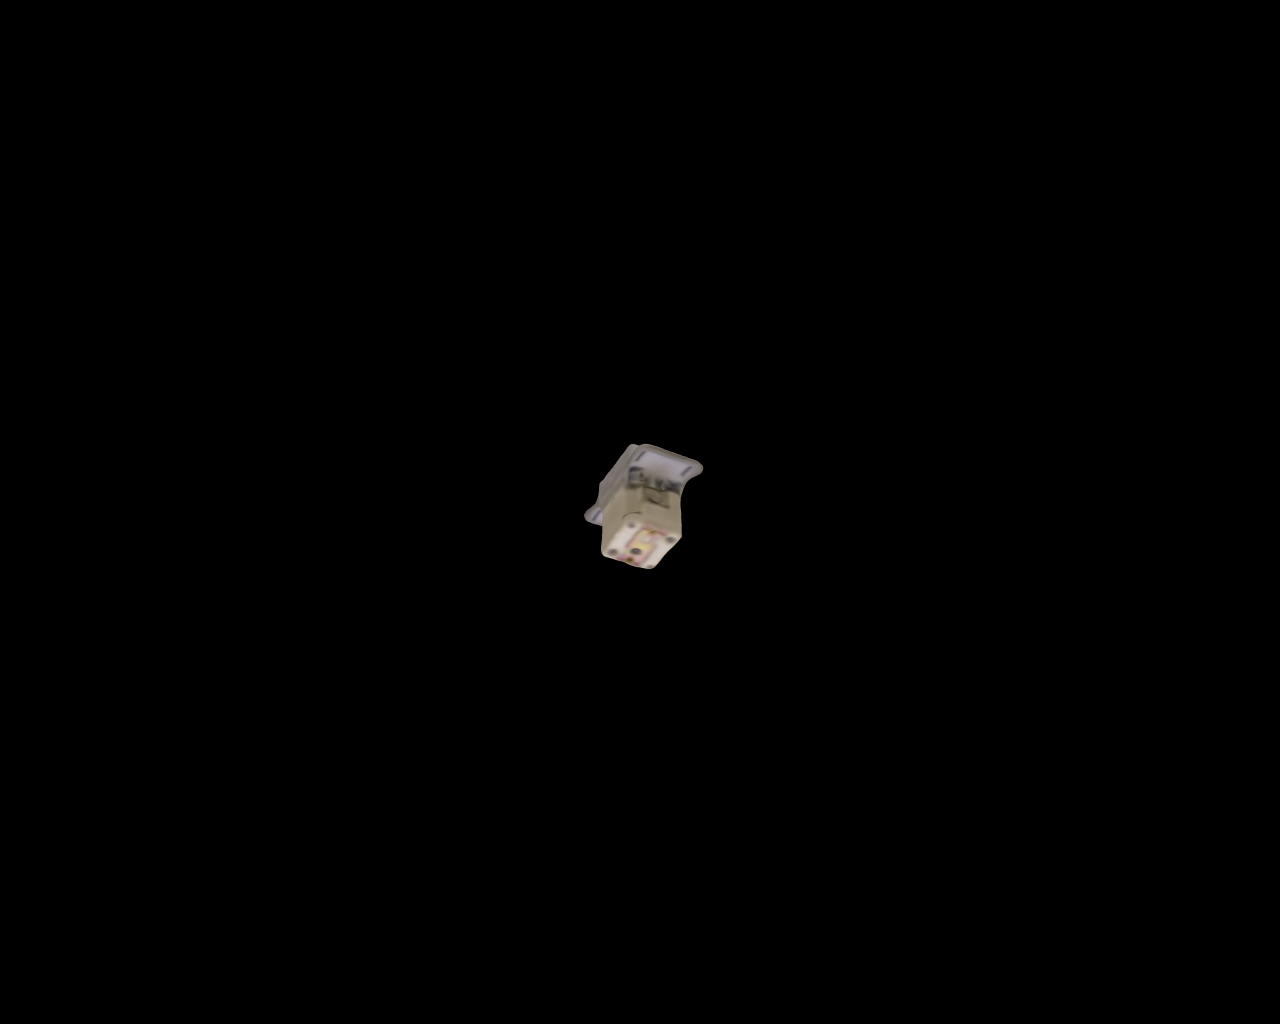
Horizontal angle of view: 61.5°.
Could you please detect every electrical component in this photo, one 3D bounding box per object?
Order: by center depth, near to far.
[{"bbox_3d":[0.001,-0.003,0.650,0.042,0.064,0.081,17,-41,-21],"label":"electrical component"}]
